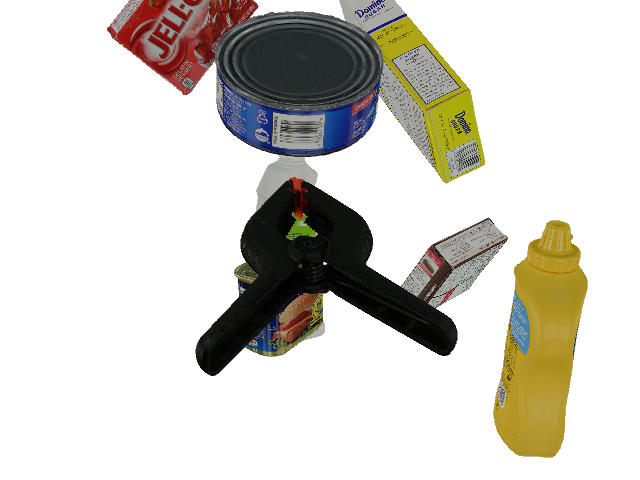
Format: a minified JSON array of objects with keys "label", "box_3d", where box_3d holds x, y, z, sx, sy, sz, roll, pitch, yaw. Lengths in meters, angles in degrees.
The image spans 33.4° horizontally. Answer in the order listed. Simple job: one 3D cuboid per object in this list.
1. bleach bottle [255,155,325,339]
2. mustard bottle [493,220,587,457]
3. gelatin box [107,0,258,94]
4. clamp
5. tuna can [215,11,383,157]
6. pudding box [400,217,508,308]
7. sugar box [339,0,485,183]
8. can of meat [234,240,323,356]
[{"label":"bleach bottle","box_3d":[-0.036,0.001,1.327,0.102,0.251,0.068,-8,23,-33]},{"label":"mustard bottle","box_3d":[0.181,0.074,0.873,0.058,0.192,0.096,4,24,2]},{"label":"gelatin box","box_3d":[-0.102,-0.165,0.795,0.073,0.089,0.030,37,5,-32]},{"label":"clamp","box_3d":[0.004,0.020,0.739,0.164,0.036,0.210,0,33,0]},{"label":"tuna can","box_3d":[-0.011,-0.081,0.550,0.086,0.034,0.086,2,44,-2]},{"label":"pudding box","box_3d":[0.142,0.030,1.159,0.113,0.039,0.090,-25,-25,-46]},{"label":"sugar box","box_3d":[0.077,-0.139,0.914,0.048,0.176,0.093,-25,-40,-3]},{"label":"can of meat","box_3d":[-0.039,0.058,1.080,0.058,0.084,0.101,15,28,31]}]
